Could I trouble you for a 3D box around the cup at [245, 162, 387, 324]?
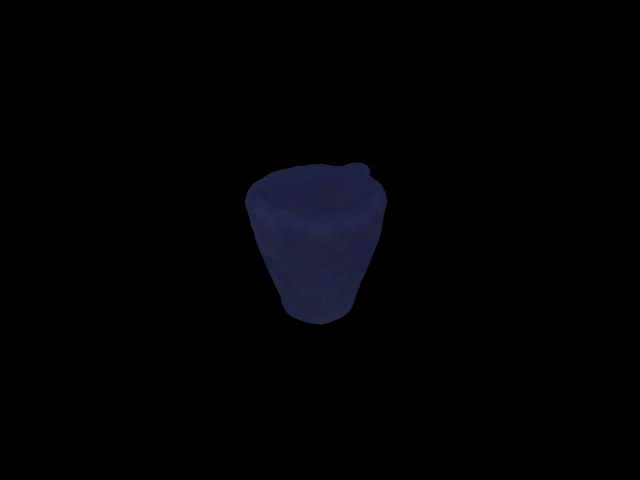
[{"bbox_3d":[0.004,0.001,0.400,0.091,0.095,0.118,14,32,24],"label":"cup"}]
